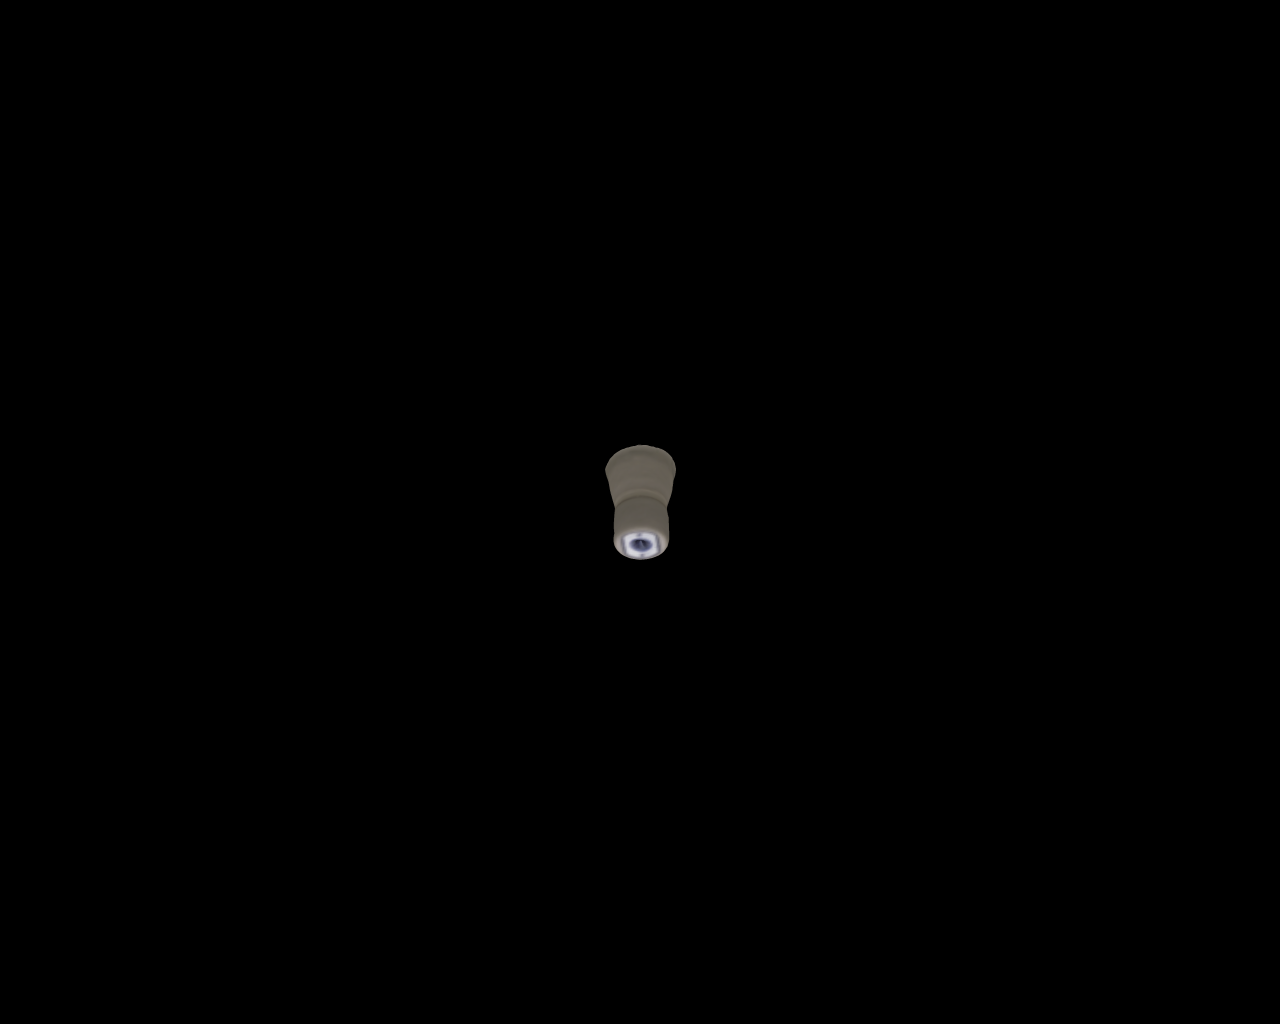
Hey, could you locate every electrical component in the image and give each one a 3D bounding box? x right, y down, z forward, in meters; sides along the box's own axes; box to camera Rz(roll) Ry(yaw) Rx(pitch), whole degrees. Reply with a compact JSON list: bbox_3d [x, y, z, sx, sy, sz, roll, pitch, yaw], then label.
[{"bbox_3d":[0.001,-0.003,0.650,0.044,0.065,0.044,0,-40,0],"label":"electrical component"}]
